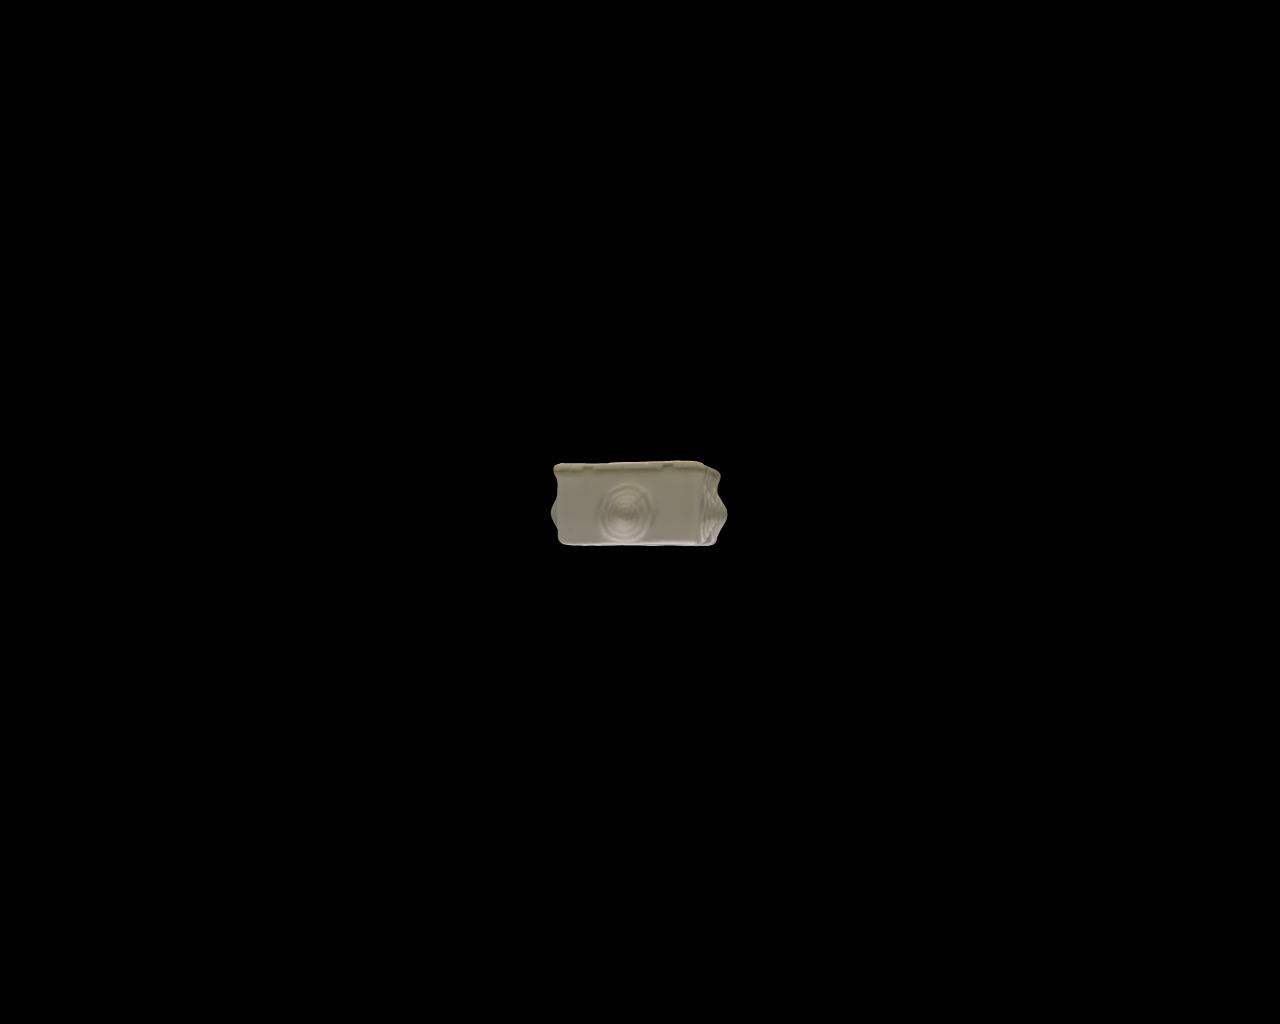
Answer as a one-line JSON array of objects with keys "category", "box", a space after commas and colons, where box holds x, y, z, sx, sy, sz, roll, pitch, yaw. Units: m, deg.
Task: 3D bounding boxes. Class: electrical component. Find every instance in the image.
[{"category": "electrical component", "box": [0.001, -0.003, 0.650, 0.100, 0.048, 0.100, 0, -2, 11]}]
